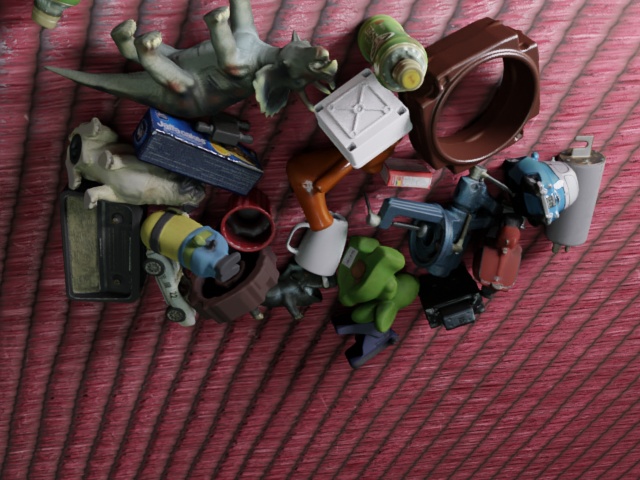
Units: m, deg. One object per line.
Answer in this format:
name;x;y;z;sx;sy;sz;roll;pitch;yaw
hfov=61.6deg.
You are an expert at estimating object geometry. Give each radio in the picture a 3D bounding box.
radio;-0.379;0.005;0.956;0.131;0.073;0.229;7;123;-9

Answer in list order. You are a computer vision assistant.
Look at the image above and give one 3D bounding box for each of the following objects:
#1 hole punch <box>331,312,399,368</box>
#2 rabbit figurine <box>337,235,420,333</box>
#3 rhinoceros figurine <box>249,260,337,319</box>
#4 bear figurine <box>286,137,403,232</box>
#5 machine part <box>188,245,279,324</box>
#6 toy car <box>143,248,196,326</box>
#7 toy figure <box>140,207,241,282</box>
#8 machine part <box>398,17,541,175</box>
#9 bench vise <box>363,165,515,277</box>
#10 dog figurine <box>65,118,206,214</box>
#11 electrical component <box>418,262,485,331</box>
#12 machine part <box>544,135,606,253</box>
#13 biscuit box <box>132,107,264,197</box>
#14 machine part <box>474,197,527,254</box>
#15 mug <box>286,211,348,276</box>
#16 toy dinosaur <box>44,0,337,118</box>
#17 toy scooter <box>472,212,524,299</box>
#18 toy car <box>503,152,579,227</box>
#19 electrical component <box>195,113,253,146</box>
hole punch;0.087;0.183;1.090;0.116;0.142;0.092;-31;93;-3
rabbit figurine;0.123;0.091;1.003;0.170;0.121;0.159;25;85;-37
rhinoceros figurine;-0.060;0.092;1.051;0.190;0.073;0.112;-7;113;1
bear figurine;0.047;-0.121;0.894;0.196;0.120;0.131;-23;129;1
machine part;-0.154;0.069;0.966;0.179;0.179;0.056;-27;124;12
toy car;-0.277;0.075;1.012;0.056;0.073;0.201;-9;124;5
toy figure;-0.220;0.007;0.901;0.180;0.089;0.082;33;116;22
machine part;0.233;-0.214;0.826;0.201;0.087;0.200;-30;136;-3
bench vise;0.200;-0.039;0.954;0.240;0.129;0.223;9;126;-21
dog figurine;-0.299;-0.118;0.886;0.190;0.172;0.121;2;138;-49
electrical component;0.255;0.114;1.052;0.115;0.134;0.058;-22;123;7
machine part;0.464;-0.077;0.981;0.079;0.079;0.242;-5;122;-2
biscuit box;-0.191;-0.136;0.854;0.202;0.059;0.063;18;126;-40
machine part;0.346;-0.013;1.036;0.084;0.039;0.138;15;119;-21
mug;-0.002;-0.003;0.990;0.109;0.081;0.107;22;108;-12
toy dinosaur;-0.172;-0.244;0.794;0.405;0.131;0.191;-11;132;13
toy scooter;0.309;0.048;0.942;0.075;0.135;0.183;14;151;11
toy car;0.380;-0.092;0.910;0.103;0.162;0.109;-19;107;7
electrical component;-0.153;-0.179;0.855;0.094;0.063;0.021;9;131;-28
